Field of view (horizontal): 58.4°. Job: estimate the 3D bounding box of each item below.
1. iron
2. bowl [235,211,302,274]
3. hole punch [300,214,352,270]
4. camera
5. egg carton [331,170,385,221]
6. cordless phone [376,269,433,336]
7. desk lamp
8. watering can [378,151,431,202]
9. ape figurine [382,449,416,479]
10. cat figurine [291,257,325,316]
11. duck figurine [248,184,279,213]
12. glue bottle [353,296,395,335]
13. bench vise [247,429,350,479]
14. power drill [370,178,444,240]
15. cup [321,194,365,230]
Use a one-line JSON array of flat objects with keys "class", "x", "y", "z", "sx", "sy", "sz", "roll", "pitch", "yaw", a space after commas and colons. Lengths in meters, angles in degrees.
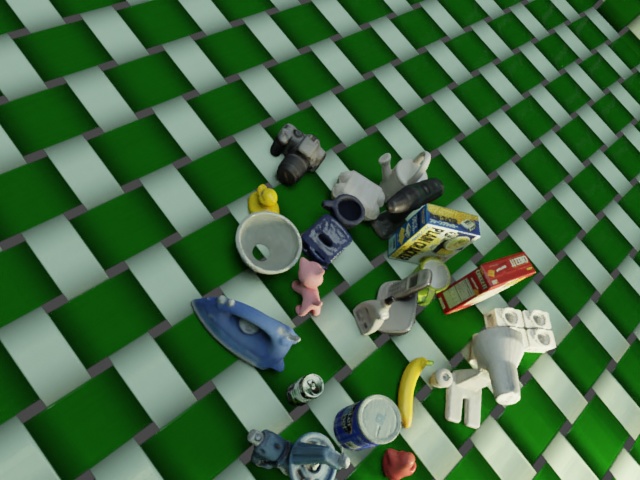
[{"class": "iron", "x": -0.163, "y": 0.182, "z": 1.270, "sx": 0.258, "sy": 0.141, "sz": 0.119, "roll": 31, "pitch": 57, "yaw": -6}, {"class": "bowl", "x": -0.133, "y": 0.017, "z": 1.406, "sx": 0.168, "sy": 0.074, "sz": 0.167, "roll": 10, "pitch": 62, "yaw": -19}, {"class": "hole punch", "x": 0.013, "y": 0.005, "z": 1.466, "sx": 0.108, "sy": 0.091, "sz": 0.101, "roll": 45, "pitch": 56, "yaw": 2}, {"class": "camera", "x": -0.069, "y": -0.228, "z": 1.541, "sx": 0.143, "sy": 0.100, "sz": 0.137, "roll": 35, "pitch": 57, "yaw": -4}, {"class": "egg carton", "x": 0.106, "y": -0.123, "z": 1.584, "sx": 0.150, "sy": 0.069, "sz": 0.107, "roll": 31, "pitch": 57, "yaw": -7}, {"class": "cordless phone", "x": 0.213, "y": 0.153, "z": 1.424, "sx": 0.094, "sy": 0.184, "sz": 0.147, "roll": 18, "pitch": 59, "yaw": -14}, {"class": "desk lamp", "x": 0.410, "y": 0.336, "z": 1.401, "sx": 0.118, "sy": 0.213, "sz": 0.203, "roll": 19, "pitch": 59, "yaw": -14}, {"class": "watering can", "x": 0.242, "y": -0.179, "z": 1.597, "sx": 0.173, "sy": 0.193, "sz": 0.101, "roll": 8, "pitch": 62, "yaw": -20}, {"class": "ape figurine", "x": 0.184, "y": 0.502, "z": 1.292, "sx": 0.076, "sy": 0.092, "sz": 0.078, "roll": -36, "pitch": 83, "yaw": -33}, {"class": "cat figurine", "x": -0.020, "y": 0.109, "z": 1.383, "sx": 0.067, "sy": 0.117, "sz": 0.127, "roll": -4, "pitch": 67, "yaw": -25}, {"class": "duck figurine", "x": -0.133, "y": -0.093, "z": 1.454, "sx": 0.078, "sy": 0.086, "sz": 0.104, "roll": -23, "pitch": 76, "yaw": -31}, {"class": "glue bottle", "x": 0.138, "y": 0.172, "z": 1.388, "sx": 0.037, "sy": 0.173, "sz": 0.078, "roll": -11, "pitch": 70, "yaw": -27}, {"class": "bench vise", "x": -0.042, "y": 0.442, "z": 1.146, "sx": 0.208, "sy": 0.219, "sz": 0.121, "roll": 12, "pitch": 61, "yaw": -18}, {"class": "power drill", "x": 0.222, "y": -0.085, "z": 1.533, "sx": 0.230, "sy": 0.208, "sz": 0.075, "roll": -29, "pitch": 79, "yaw": -32}, {"class": "cup", "x": 0.048, "y": -0.065, "z": 1.515, "sx": 0.118, "sy": 0.094, "sz": 0.091, "roll": 16, "pitch": 60, "yaw": -16}]
